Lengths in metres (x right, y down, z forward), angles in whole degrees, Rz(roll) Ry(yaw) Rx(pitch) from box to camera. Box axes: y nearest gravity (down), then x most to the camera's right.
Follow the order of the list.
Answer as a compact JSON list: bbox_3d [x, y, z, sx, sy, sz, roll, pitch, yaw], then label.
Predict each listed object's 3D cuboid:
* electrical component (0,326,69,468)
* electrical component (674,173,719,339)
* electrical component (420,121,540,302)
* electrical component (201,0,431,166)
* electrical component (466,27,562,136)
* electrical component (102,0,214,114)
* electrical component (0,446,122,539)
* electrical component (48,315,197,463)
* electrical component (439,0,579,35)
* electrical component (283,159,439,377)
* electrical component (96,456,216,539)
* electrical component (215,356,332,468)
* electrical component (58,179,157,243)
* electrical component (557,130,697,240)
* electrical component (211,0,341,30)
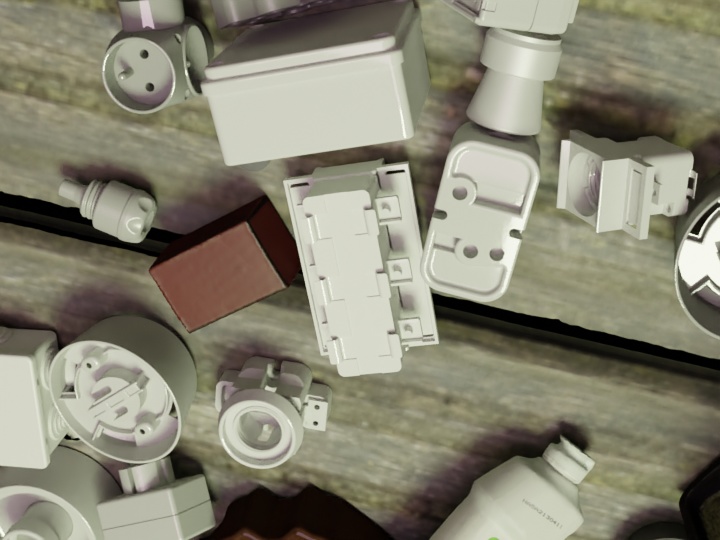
[{"bbox_3d":[-0.257,0.087,0.759,0.100,0.048,0.099,3,113,9],"label":"electrical component"},{"bbox_3d":[0.231,-0.011,0.625,0.099,0.064,0.099,4,113,9],"label":"electrical component"},{"bbox_3d":[0.073,-0.037,0.644,0.054,0.059,0.095,15,114,4],"label":"electrical component"},{"bbox_3d":[-0.020,-0.107,0.605,0.109,0.108,0.056,-7,114,13],"label":"electrical component"},{"bbox_3d":[0.089,-0.111,0.619,0.045,0.045,0.055,14,114,4],"label":"electrical component"},{"bbox_3d":[-0.118,-0.139,0.625,0.044,0.077,0.079,-2,112,11],"label":"electrical component"},{"bbox_3d":[-0.233,0.191,0.791,0.108,0.060,0.108,4,113,8],"label":"electrical component"},{"bbox_3d":[-0.161,0.081,0.731,0.099,0.064,0.099,3,113,8],"label":"electrical component"},{"bbox_3d":[0.077,-0.170,0.578,0.061,0.096,0.061,2,116,-21],"label":"electrical component"},{"bbox_3d":[0.000,0.000,0.670,0.079,0.063,0.121,-7,111,12],"label":"electrical component"},{"bbox_3d":[-0.150,0.156,0.769,0.066,0.047,0.076,-16,86,23],"label":"electrical component"},{"bbox_3d":[-0.063,0.097,0.725,0.078,0.057,0.058,9,114,6],"label":"electrical component"},{"bbox_3d":[-0.165,-0.042,0.697,0.061,0.035,0.035,22,114,2],"label":"electrical component"},{"bbox_3d":[0.153,-0.052,0.618,0.064,0.081,0.042,-9,115,-18],"label":"electrical component"},{"bbox_3d":[-0.049,-0.173,0.605,0.078,0.058,0.057,-20,100,-26],"label":"electrical component"}]
